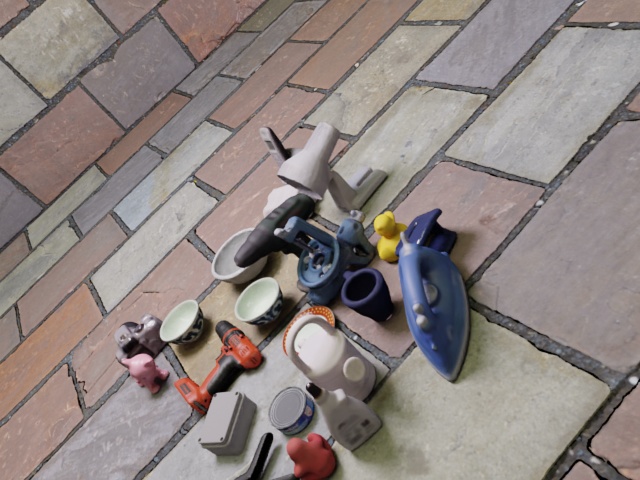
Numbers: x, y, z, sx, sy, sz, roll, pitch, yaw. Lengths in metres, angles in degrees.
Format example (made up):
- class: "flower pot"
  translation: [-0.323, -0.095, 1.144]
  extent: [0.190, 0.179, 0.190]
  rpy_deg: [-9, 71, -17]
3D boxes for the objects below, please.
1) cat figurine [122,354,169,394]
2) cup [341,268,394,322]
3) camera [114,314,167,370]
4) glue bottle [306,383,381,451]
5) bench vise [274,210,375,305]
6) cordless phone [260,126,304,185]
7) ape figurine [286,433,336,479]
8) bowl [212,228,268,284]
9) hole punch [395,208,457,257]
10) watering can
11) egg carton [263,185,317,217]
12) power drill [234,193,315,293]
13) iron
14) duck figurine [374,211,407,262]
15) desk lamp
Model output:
- class: "cat figurine"
  translation: [-0.428, 0.307, 1.369]
  extent: [0.127, 0.118, 0.067]
  rpy_deg: [4, 54, 45]
- class: "cup"
  translation: [0.094, 0.111, 1.121]
  extent: [0.092, 0.095, 0.117]
  rpy_deg: [-44, 35, -5]
- class: "camera"
  translation: [-0.479, 0.248, 1.496]
  extent: [0.143, 0.101, 0.136]
  rpy_deg: [-47, 36, -10]
- class: "glue bottle"
  translation: [0.029, 0.277, 0.931]
  extent: [0.078, 0.174, 0.037]
  rpy_deg: [-39, 35, 1]
- class: "bench vise"
  translation: [0.002, 0.004, 1.214]
  extent: [0.121, 0.220, 0.207]
  rpy_deg: [0, 51, 43]
- class: "cordless phone"
  translation: [-0.088, -0.237, 1.593]
  extent: [0.147, 0.186, 0.094]
  rpy_deg: [10, 58, 48]
- class: "ape figurine"
  translation: [-0.022, 0.359, 0.959]
  extent: [0.075, 0.092, 0.078]
  rpy_deg: [19, 65, 51]
- class: "bowl"
  translation: [-0.192, 0.053, 1.466]
  extent: [0.167, 0.075, 0.167]
  rpy_deg: [-25, 38, 21]
- class: "hole punch"
  translation: [0.202, -0.004, 1.151]
  extent: [0.100, 0.091, 0.109]
  rpy_deg: [7, 56, 46]
- class: "watering can"
  translation: [0.016, 0.205, 1.003]
  extent: [0.172, 0.195, 0.101]
  rpy_deg: [-9, 46, 37]
- class: "egg carton"
  translation: [-0.080, -0.097, 1.533]
  extent: [0.150, 0.070, 0.107]
  rpy_deg: [-15, 42, 31]
- class: "power drill"
  translation: [-0.064, 0.020, 1.267]
  extent: [0.075, 0.209, 0.230]
  rpy_deg: [6, 56, 46]
- class: "iron"
  translation: [0.185, 0.105, 1.002]
  extent: [0.118, 0.142, 0.258]
  rpy_deg: [-25, 38, 20]
- class: "duck figurine"
  translation: [0.145, -0.013, 1.218]
  extent: [0.077, 0.086, 0.104]
  rpy_deg: [-11, 44, 35]
- class: "desk lamp"
  translation: [0.023, -0.164, 1.384]
  extent: [0.203, 0.214, 0.117]
  rpy_deg: [-50, 36, -14]
